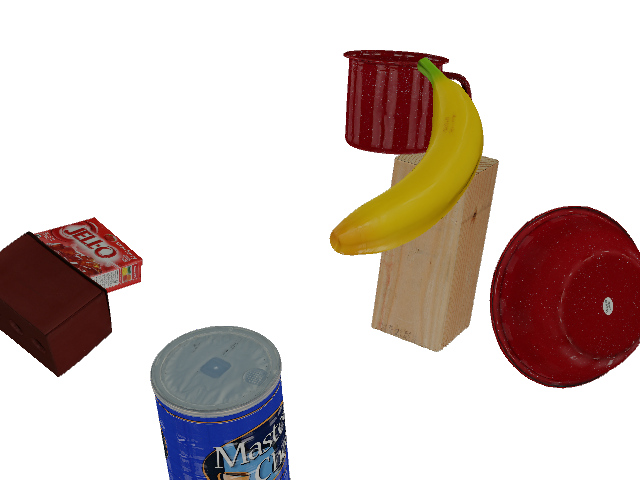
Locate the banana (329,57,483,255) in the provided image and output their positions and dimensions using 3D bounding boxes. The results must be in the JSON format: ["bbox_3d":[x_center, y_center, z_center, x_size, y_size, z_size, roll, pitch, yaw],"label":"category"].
[{"bbox_3d":[0.070,-0.049,0.730,0.070,0.197,0.037,19,-41,10],"label":"banana"}]

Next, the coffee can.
[{"bbox_3d":[-0.079,0.155,0.871,0.103,0.140,0.103,-2,34,1],"label":"coffee can"}]

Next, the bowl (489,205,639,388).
[{"bbox_3d":[0.228,0.052,0.912,0.161,0.162,0.055,0,5,-21],"label":"bowl"}]

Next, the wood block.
[{"bbox_3d":[0.127,0.006,1.196,0.090,0.206,0.090,19,26,26],"label":"wood block"}]

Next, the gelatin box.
[{"bbox_3d":[-0.219,0.016,0.988,0.073,0.030,0.089,-18,40,-36],"label":"gelatin box"}]

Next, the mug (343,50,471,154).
[{"bbox_3d":[0.076,-0.123,0.949,0.117,0.081,0.093,1,16,-7],"label":"mug"}]

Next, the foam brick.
[{"bbox_3d":[-0.187,0.043,0.719,0.078,0.053,0.051,33,56,22],"label":"foam brick"}]
